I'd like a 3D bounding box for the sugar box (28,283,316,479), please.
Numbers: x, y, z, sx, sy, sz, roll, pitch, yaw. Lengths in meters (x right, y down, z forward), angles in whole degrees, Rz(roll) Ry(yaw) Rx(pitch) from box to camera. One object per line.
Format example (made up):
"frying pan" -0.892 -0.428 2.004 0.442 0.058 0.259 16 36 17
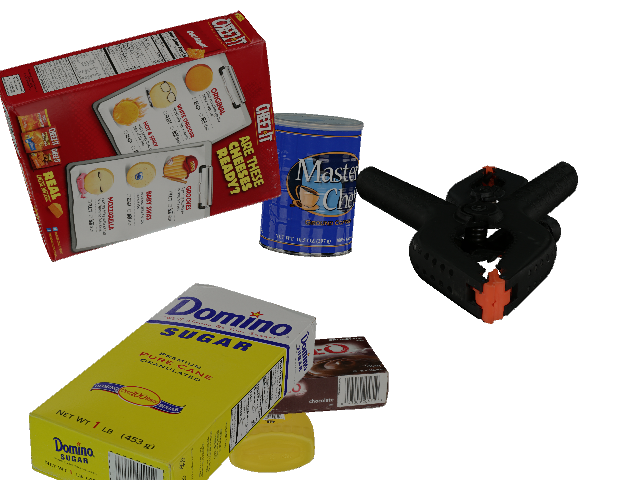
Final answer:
"sugar box" -0.081 0.087 0.635 0.093 0.048 0.176 15 31 20

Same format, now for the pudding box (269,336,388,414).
"pudding box" -0.003 0.121 0.971 0.113 0.039 0.090 -1 17 -12

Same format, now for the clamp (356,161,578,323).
"clamp" 0.097 -0.008 0.728 0.164 0.036 0.210 1 26 10

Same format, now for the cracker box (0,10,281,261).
"cracker box" -0.149 -0.089 0.911 0.213 0.164 0.072 -18 43 -15

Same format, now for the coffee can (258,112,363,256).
"coffee can" -0.011 -0.062 1.147 0.103 0.140 0.103 5 12 -1

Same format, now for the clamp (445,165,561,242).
"clamp" 0.158 -0.027 0.943 0.120 0.039 0.171 4 26 19

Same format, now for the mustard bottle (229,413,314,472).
"mustard bottle" -0.061 0.191 1.252 0.096 0.058 0.191 -4 28 -4
